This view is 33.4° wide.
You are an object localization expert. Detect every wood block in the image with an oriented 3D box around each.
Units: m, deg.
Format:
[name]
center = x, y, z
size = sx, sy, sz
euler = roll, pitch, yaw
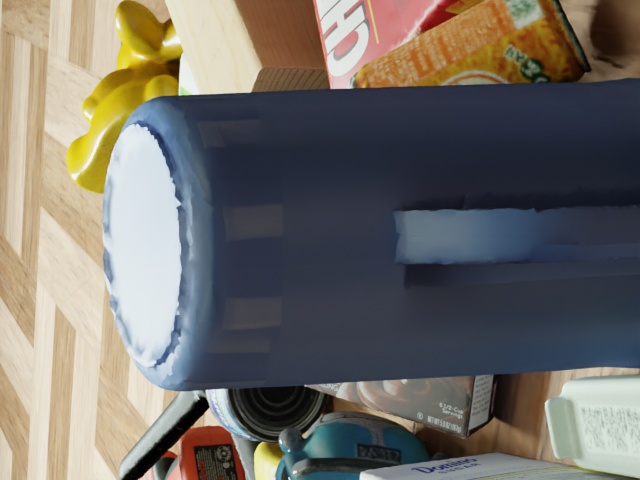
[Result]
[wood block]
center = -0.043, -0.157, 0.759
size = 0.090, 0.090, 0.206
euler = -63, 39, 43

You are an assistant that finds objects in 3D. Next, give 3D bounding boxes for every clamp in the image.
[clamp]
center = -0.087, 0.119, 0.849
size = 0.165, 0.036, 0.210
euler = 3, 86, 29

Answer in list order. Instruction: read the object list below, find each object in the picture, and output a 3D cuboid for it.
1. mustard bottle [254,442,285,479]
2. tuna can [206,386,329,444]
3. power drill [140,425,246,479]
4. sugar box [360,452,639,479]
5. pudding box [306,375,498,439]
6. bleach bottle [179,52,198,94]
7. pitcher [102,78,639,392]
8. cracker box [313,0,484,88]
[mustard bottle]
center = -0.015, 0.243, 0.750
size = 0.096, 0.058, 0.191
euler = -174, 84, -71
[tuna can]
center = -0.036, 0.101, 0.758
size = 0.034, 0.086, 0.086
euler = -9, 83, 60
[power drill]
center = -0.117, 0.257, 0.946
size = 0.188, 0.057, 0.184
euler = -49, 49, 52
[sugar box]
center = 0.101, 0.132, 0.492
size = 0.176, 0.093, 0.048
euler = -13, 79, 63
[pudding box]
center = 0.047, 0.051, 0.604
size = 0.114, 0.039, 0.090
euler = 13, 105, 31
[bleach bottle]
center = -0.084, -0.023, 0.874
size = 0.103, 0.068, 0.251
euler = 41, 129, 55
[pitcher]
center = 0.046, -0.003, 0.430
size = 0.145, 0.242, 0.149
euler = 65, 145, 36
[cracker box]
center = 0.063, -0.187, 0.574
size = 0.214, 0.072, 0.164
euler = -38, 58, 57
